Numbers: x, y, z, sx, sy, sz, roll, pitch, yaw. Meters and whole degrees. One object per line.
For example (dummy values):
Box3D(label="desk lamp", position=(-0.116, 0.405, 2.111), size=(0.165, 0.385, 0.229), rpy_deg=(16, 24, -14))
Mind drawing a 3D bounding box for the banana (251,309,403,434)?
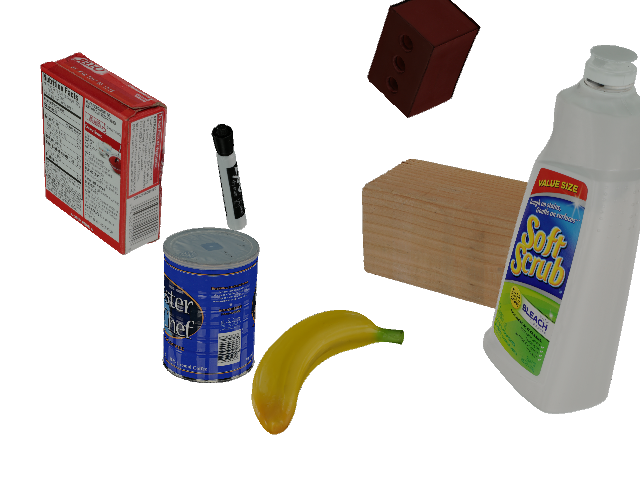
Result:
Box3D(label="banana", position=(-0.007, 0.093, 0.840), size=(0.070, 0.037, 0.197), rpy_deg=(11, 23, 30))

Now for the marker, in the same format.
Box3D(label="marker", position=(-0.083, -0.058, 0.979), size=(0.020, 0.020, 0.121), rpy_deg=(0, -44, 5))

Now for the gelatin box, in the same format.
Box3D(label="gelatin box", position=(-0.119, -0.048, 0.586), size=(0.073, 0.089, 0.030), rpy_deg=(32, 40, 31))

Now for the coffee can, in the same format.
Box3D(label="coffee can", position=(-0.120, 0.069, 1.161), size=(0.103, 0.140, 0.103), rpy_deg=(3, 22, -1))

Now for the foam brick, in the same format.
Box3D(label="foam brick", position=(0.078, -0.144, 0.823), size=(0.051, 0.053, 0.078), rpy_deg=(-29, -26, -31))

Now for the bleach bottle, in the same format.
Box3D(label="bleach bottle", position=(0.169, -0.010, 0.716), size=(0.068, 0.251, 0.103), rpy_deg=(-9, 33, -19))

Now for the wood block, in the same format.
Box3D(label="wood block", position=(0.147, -0.003, 0.963), size=(0.206, 0.090, 0.090), rpy_deg=(15, 30, 33))
